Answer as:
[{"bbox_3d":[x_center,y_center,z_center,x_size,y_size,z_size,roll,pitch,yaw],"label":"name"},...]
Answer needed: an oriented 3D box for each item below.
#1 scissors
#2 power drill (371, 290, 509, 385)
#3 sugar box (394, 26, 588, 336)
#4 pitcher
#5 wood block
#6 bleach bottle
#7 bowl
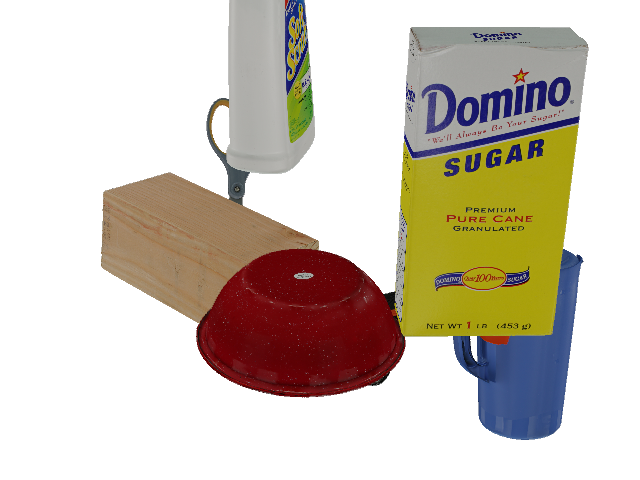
[{"bbox_3d":[-0.079,-0.068,1.226,0.096,0.202,0.016,-11,-6,-15],"label":"scissors"},{"bbox_3d":[0.102,0.086,1.136,0.187,0.057,0.184,-6,28,-10],"label":"power drill"},{"bbox_3d":[0.093,-0.031,0.608,0.093,0.176,0.048,-1,27,-3],"label":"sugar box"},{"bbox_3d":[0.251,0.128,1.368,0.149,0.243,0.144,5,17,17],"label":"pitcher"},{"bbox_3d":[-0.111,0.015,1.031,0.206,0.090,0.090,25,30,34],"label":"wood block"},{"bbox_3d":[-0.047,-0.192,0.935,0.068,0.251,0.102,8,32,17],"label":"bleach bottle"},{"bbox_3d":[-0.014,0.051,0.811,0.162,0.055,0.162,2,27,-1],"label":"bowl"}]
